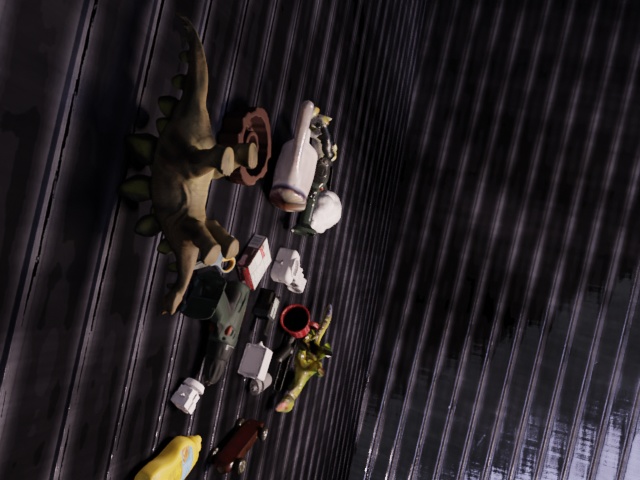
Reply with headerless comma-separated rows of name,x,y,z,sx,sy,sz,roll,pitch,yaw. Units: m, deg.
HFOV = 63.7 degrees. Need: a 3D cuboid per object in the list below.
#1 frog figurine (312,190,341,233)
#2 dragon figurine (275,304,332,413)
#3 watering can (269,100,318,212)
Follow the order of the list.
frog figurine,0.005,-0.083,1.644,0.162,0.122,0.135,-71,-176,-64
dragon figurine,-0.054,0.411,1.735,0.238,0.122,0.418,-59,180,32
watering can,-0.063,-0.199,1.331,0.343,0.104,0.227,104,-1,-75
